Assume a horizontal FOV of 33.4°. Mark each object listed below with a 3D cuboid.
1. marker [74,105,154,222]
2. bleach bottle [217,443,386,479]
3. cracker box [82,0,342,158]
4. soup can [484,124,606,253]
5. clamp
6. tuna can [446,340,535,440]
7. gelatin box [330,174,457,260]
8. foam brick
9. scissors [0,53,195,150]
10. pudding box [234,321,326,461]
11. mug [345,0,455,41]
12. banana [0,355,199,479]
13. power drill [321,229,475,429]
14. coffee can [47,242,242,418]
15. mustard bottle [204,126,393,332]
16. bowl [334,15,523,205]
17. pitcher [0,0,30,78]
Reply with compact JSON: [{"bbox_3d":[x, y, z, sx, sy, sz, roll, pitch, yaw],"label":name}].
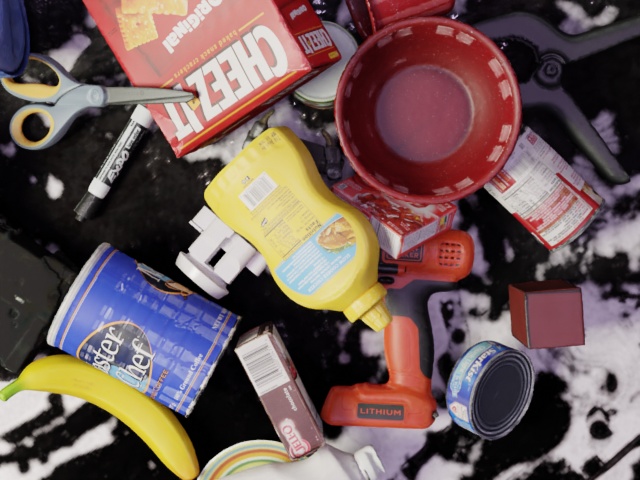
[{"bbox_3d":[-0.190,-0.069,0.981,0.020,0.020,0.121,32,92,-2],"label":"marker"},{"bbox_3d":[-0.062,0.245,0.957,0.251,0.068,0.102,-27,92,-1],"label":"bleach bottle"},{"bbox_3d":[-0.108,-0.202,0.916,0.164,0.072,0.213,-29,93,31],"label":"cracker box"},{"bbox_3d":[0.197,-0.047,0.965,0.102,0.068,0.068,43,91,-2],"label":"soup can"},{"bbox_3d":[0.211,-0.144,0.975,0.210,0.036,0.164,9,93,1],"label":"clamp"},{"bbox_3d":[0.154,0.135,0.968,0.085,0.034,0.086,-14,113,-37],"label":"tuna can"},{"bbox_3d":[0.063,-0.030,0.944,0.073,0.030,0.089,-27,51,-35],"label":"gelatin box"},{"bbox_3d":[0.204,0.066,0.966,0.053,0.078,0.051,-5,94,1],"label":"foam brick"},{"bbox_3d":[-0.205,-0.110,0.945,0.202,0.016,0.096,20,106,21],"label":"scissors"},{"bbox_3d":[-0.035,0.133,0.959,0.039,0.090,0.113,-25,92,-1],"label":"pudding box"},{"bbox_3d":[0.071,-0.217,0.950,0.081,0.093,0.117,-21,124,-5],"label":"mug"},{"bbox_3d":[-0.190,0.153,0.973,0.197,0.037,0.069,27,70,-15],"label":"banana"},{"bbox_3d":[0.044,0.074,0.973,0.184,0.057,0.188,4,93,0],"label":"power drill"},{"bbox_3d":[-0.154,0.080,0.947,0.140,0.103,0.103,29,92,-2],"label":"coffee can"},{"bbox_3d":[-0.006,0.001,0.916,0.096,0.058,0.191,-42,85,18],"label":"mustard bottle"},{"bbox_3d":[0.093,-0.112,0.937,0.162,0.055,0.162,0,94,1],"label":"bowl"},{"bbox_3d":[-0.385,-0.192,0.921,0.243,0.149,0.145,-10,102,6],"label":"pitcher"}]
